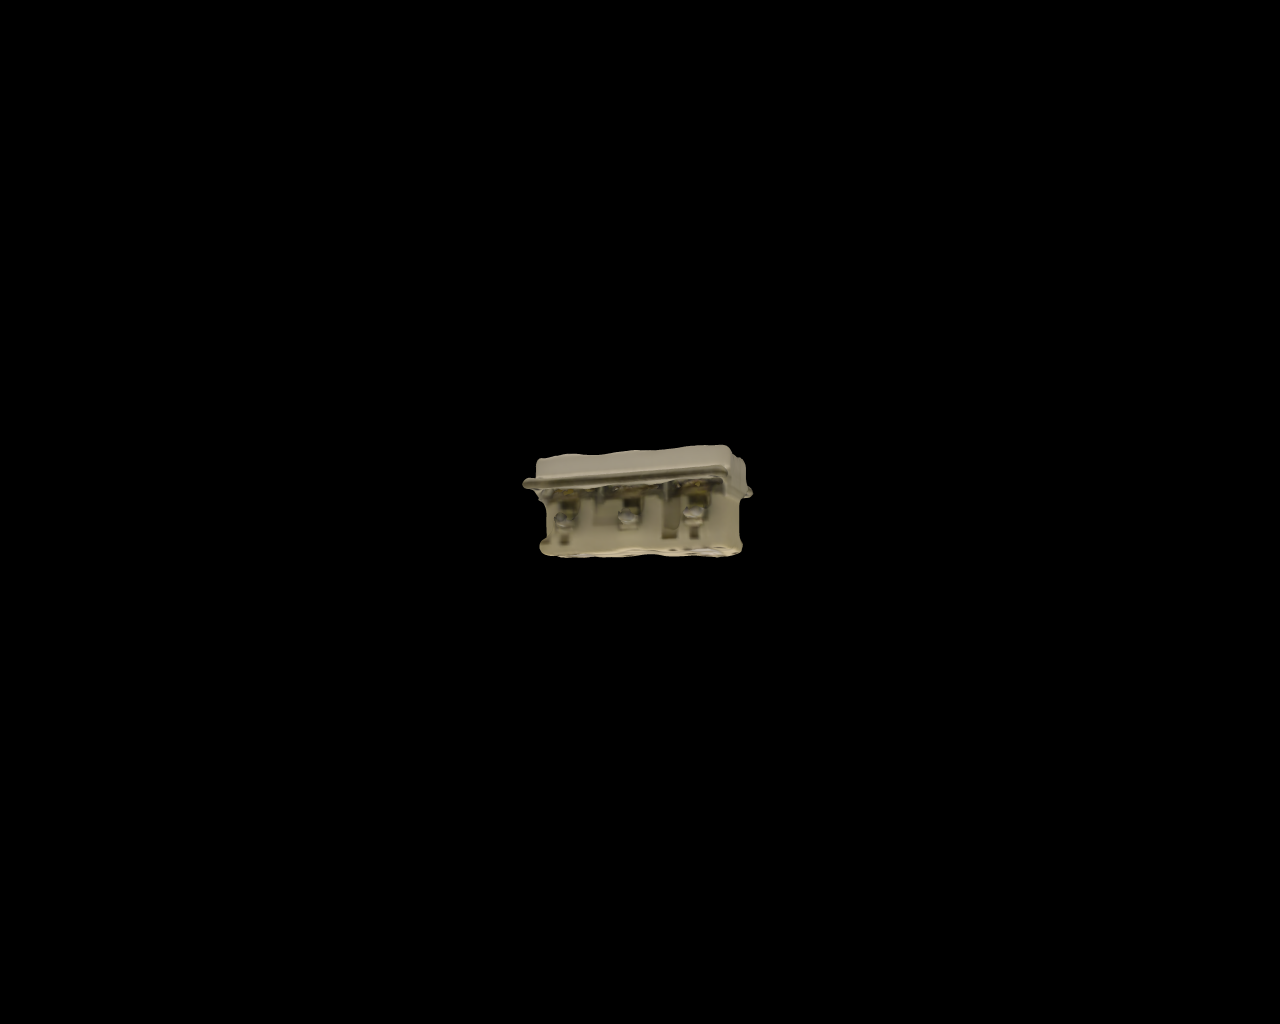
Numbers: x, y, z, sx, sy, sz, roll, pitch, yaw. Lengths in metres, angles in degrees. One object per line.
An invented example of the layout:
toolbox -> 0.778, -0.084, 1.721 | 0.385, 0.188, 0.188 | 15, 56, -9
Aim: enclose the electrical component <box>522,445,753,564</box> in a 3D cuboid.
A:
electrical component -> 0.001, -0.003, 0.650 | 0.121, 0.063, 0.078 | -2, -7, 18
